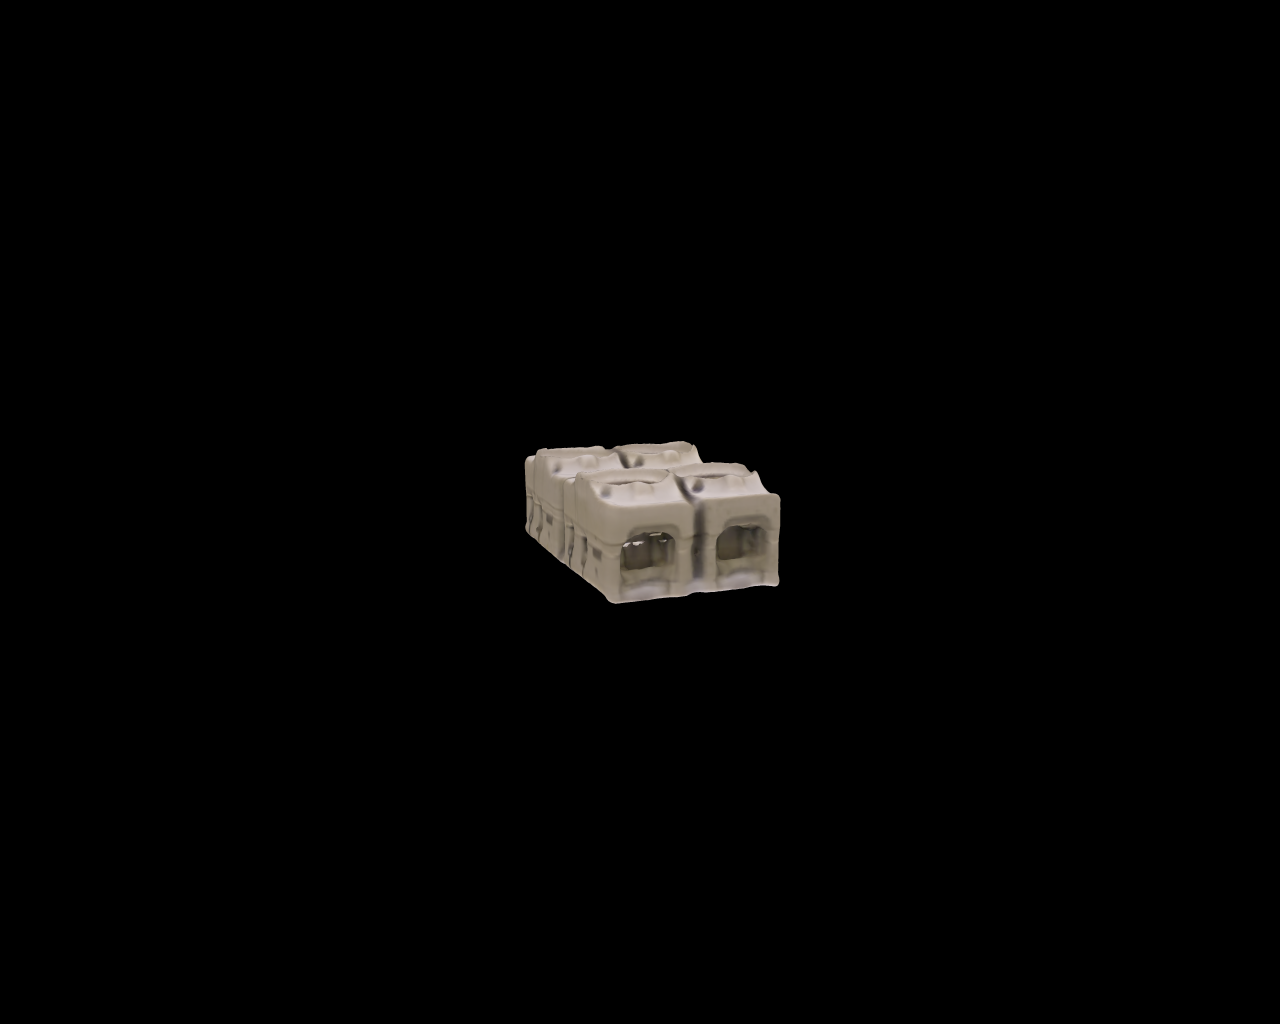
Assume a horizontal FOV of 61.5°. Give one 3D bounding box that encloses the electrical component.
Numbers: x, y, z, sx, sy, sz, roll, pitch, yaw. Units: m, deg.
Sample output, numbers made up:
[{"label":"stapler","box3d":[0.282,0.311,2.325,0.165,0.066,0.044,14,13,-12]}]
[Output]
[{"label":"electrical component","box3d":[0.001,-0.003,0.650,0.105,0.060,0.186,-4,13,-19]}]
